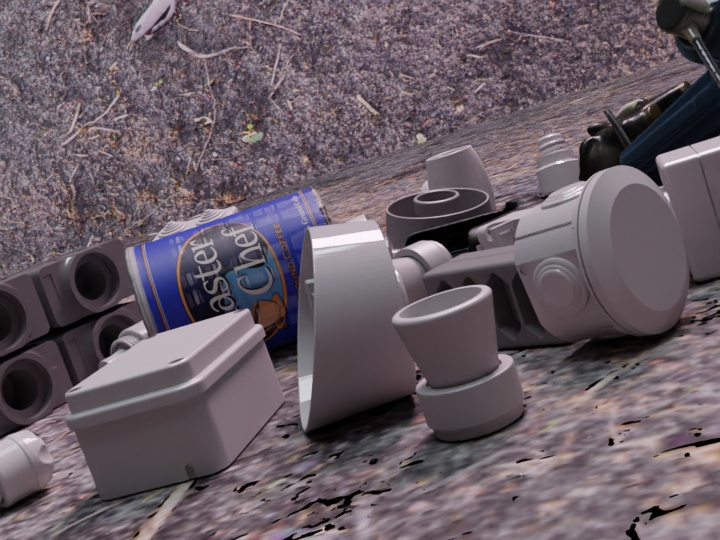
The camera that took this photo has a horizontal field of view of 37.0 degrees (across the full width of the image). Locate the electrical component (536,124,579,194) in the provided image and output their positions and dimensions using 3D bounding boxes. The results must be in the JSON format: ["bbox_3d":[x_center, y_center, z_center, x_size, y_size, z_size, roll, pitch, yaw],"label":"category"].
[{"bbox_3d":[0.177,-0.092,0.962,0.040,0.078,0.040,-15,-6,-1],"label":"electrical component"}]

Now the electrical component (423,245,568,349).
[{"bbox_3d":[0.093,0.008,0.585,0.083,0.047,0.076,-10,12,47],"label":"electrical component"}]

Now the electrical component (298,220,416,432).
[{"bbox_3d":[-0.008,0.025,0.539,0.064,0.099,0.099,-13,8,-6],"label":"electrical component"}]

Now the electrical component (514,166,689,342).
[{"bbox_3d":[0.117,-0.006,0.513,0.051,0.080,0.080,-17,7,46],"label":"electrical component"}]

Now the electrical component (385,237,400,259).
[{"bbox_3d":[0.000,0.000,0.852,0.081,0.043,0.043,-17,8,9],"label":"electrical component"}]

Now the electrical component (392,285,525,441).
[{"bbox_3d":[0.043,0.039,0.462,0.045,0.055,0.045,-18,8,3],"label":"electrical component"}]

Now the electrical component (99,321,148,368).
[{"bbox_3d":[-0.167,0.064,0.808,0.043,0.043,0.062,-12,12,41],"label":"electrical component"}]

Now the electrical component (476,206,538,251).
[{"bbox_3d":[0.117,-0.020,0.732,0.081,0.042,0.064,-23,6,-31],"label":"electrical component"}]

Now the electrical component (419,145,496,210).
[{"bbox_3d":[0.084,-0.071,1.010,0.043,0.077,0.079,-25,10,-33],"label":"electrical component"}]

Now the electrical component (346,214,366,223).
[{"bbox_3d":[-0.008,-0.014,0.927,0.047,0.055,0.055,-22,8,0],"label":"electrical component"}]

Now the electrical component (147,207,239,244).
[{"bbox_3d":[-0.142,-0.005,1.012,0.100,0.099,0.048,-16,21,17],"label":"electrical component"}]

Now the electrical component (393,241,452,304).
[{"bbox_3d":[0.033,0.008,0.725,0.055,0.045,0.045,-24,10,-35],"label":"electrical component"}]

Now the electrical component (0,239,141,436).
[{"bbox_3d":[-0.253,0.053,0.854,0.060,0.105,0.186,-12,11,38],"label":"electrical component"}]

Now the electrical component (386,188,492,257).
[{"bbox_3d":[0.069,-0.034,0.932,0.099,0.064,0.099,-8,18,3],"label":"electrical component"}]

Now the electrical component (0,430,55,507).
[{"bbox_3d":[-0.200,0.114,0.585,0.061,0.035,0.035,-29,13,-39],"label":"electrical component"}]

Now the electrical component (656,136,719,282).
[{"bbox_3d":[0.171,-0.028,0.581,0.077,0.065,0.047,-17,8,15],"label":"electrical component"}]

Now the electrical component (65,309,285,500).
[{"bbox_3d":[-0.096,0.068,0.576,0.078,0.057,0.113,-16,9,16],"label":"electrical component"}]
